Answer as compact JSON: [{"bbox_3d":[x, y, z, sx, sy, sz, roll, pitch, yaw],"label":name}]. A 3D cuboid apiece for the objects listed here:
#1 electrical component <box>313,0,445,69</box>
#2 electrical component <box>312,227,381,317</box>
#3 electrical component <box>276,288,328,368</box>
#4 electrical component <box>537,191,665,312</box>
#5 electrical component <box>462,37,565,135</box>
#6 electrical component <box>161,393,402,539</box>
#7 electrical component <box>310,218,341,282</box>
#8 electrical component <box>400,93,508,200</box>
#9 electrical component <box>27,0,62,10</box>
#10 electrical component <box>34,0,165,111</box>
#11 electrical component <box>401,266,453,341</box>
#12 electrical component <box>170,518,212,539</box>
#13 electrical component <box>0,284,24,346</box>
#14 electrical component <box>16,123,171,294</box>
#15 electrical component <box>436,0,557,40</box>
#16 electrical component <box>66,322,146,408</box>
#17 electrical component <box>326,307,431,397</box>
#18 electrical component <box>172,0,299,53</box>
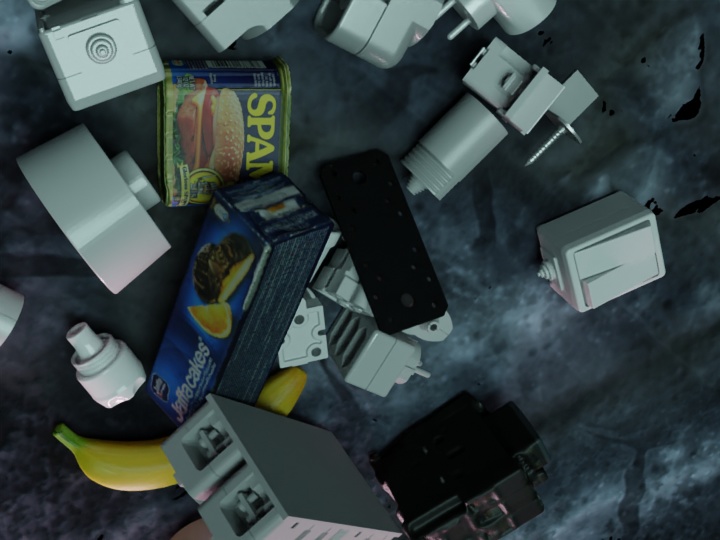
[{"bbox_3d":[0.019,-0.189,0.727,0.059,0.053,0.095,22,105,-26],"label":"electrical component"},{"bbox_3d":[0.000,0.000,0.807,0.048,0.066,0.055,32,81,-25],"label":"electrical component"},{"bbox_3d":[-0.051,0.038,0.808,0.048,0.055,0.066,-12,117,-13],"label":"electrical component"},{"bbox_3d":[0.190,-0.011,0.863,0.096,0.061,0.061,-23,119,-7],"label":"electrical component"},{"bbox_3d":[0.108,-0.133,0.773,0.064,0.081,0.042,38,98,0],"label":"electrical component"},{"bbox_3d":[-0.056,0.165,0.792,0.060,0.105,0.186,-43,151,8],"label":"electrical component"},{"bbox_3d":[-0.041,-0.019,0.795,0.040,0.040,0.046,19,111,-25],"label":"electrical component"},{"bbox_3d":[0.065,-0.087,0.796,0.081,0.043,0.043,-45,120,5],"label":"electrical component"},{"bbox_3d":[-0.174,-0.230,0.642,0.109,0.056,0.108,-28,120,-5],"label":"electrical component"},{"bbox_3d":[-0.160,-0.137,0.666,0.062,0.096,0.061,-22,120,-8],"label":"electrical component"},{"bbox_3d":[0.042,0.026,0.819,0.043,0.081,0.043,-7,116,-15],"label":"electrical component"},{"bbox_3d":[-0.115,0.251,0.883,0.108,0.060,0.108,-7,116,-16],"label":"electrical component"},{"bbox_3d":[-0.276,0.018,0.730,0.081,0.043,0.043,31,101,-28],"label":"electrical component"},{"bbox_3d":[-0.167,-0.045,0.704,0.060,0.108,0.108,-36,120,-7],"label":"electrical component"},{"bbox_3d":[0.086,-0.195,0.752,0.079,0.044,0.077,-42,120,3],"label":"electrical component"},{"bbox_3d":[-0.188,0.066,0.782,0.043,0.043,0.062,-33,118,-2],"label":"electrical component"},{"bbox_3d":[0.021,0.065,0.839,0.077,0.065,0.047,25,104,-27],"label":"electrical component"},{"bbox_3d":[-0.074,-0.189,0.698,0.089,0.050,0.055,-41,120,3],"label":"electrical component"}]
